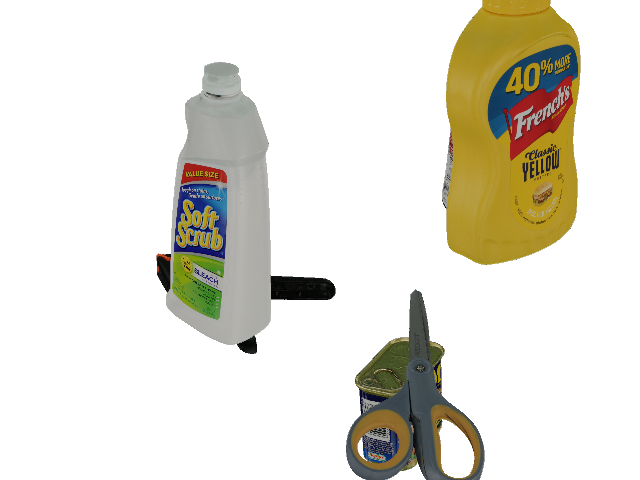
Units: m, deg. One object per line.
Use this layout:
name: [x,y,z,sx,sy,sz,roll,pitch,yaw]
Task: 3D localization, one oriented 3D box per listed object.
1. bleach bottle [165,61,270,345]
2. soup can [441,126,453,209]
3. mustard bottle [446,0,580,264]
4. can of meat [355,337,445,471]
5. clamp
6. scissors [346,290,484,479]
bleach bottle: [-0.089,-0.035,0.918,0.103,0.251,0.067,29,42,34]
soup can: [0.140,-0.072,0.898,0.068,0.102,0.068,1,40,-1]
mustard bottle: [0.122,-0.086,0.670,0.096,0.192,0.058,-21,32,-29]
can of meat: [0.075,0.150,0.983,0.058,0.084,0.101,8,25,27]
clamp: [-0.109,0.061,1.212,0.210,0.036,0.164,15,28,23]
scissors: [0.051,0.099,0.731,0.096,0.016,0.202,-7,34,-10]
